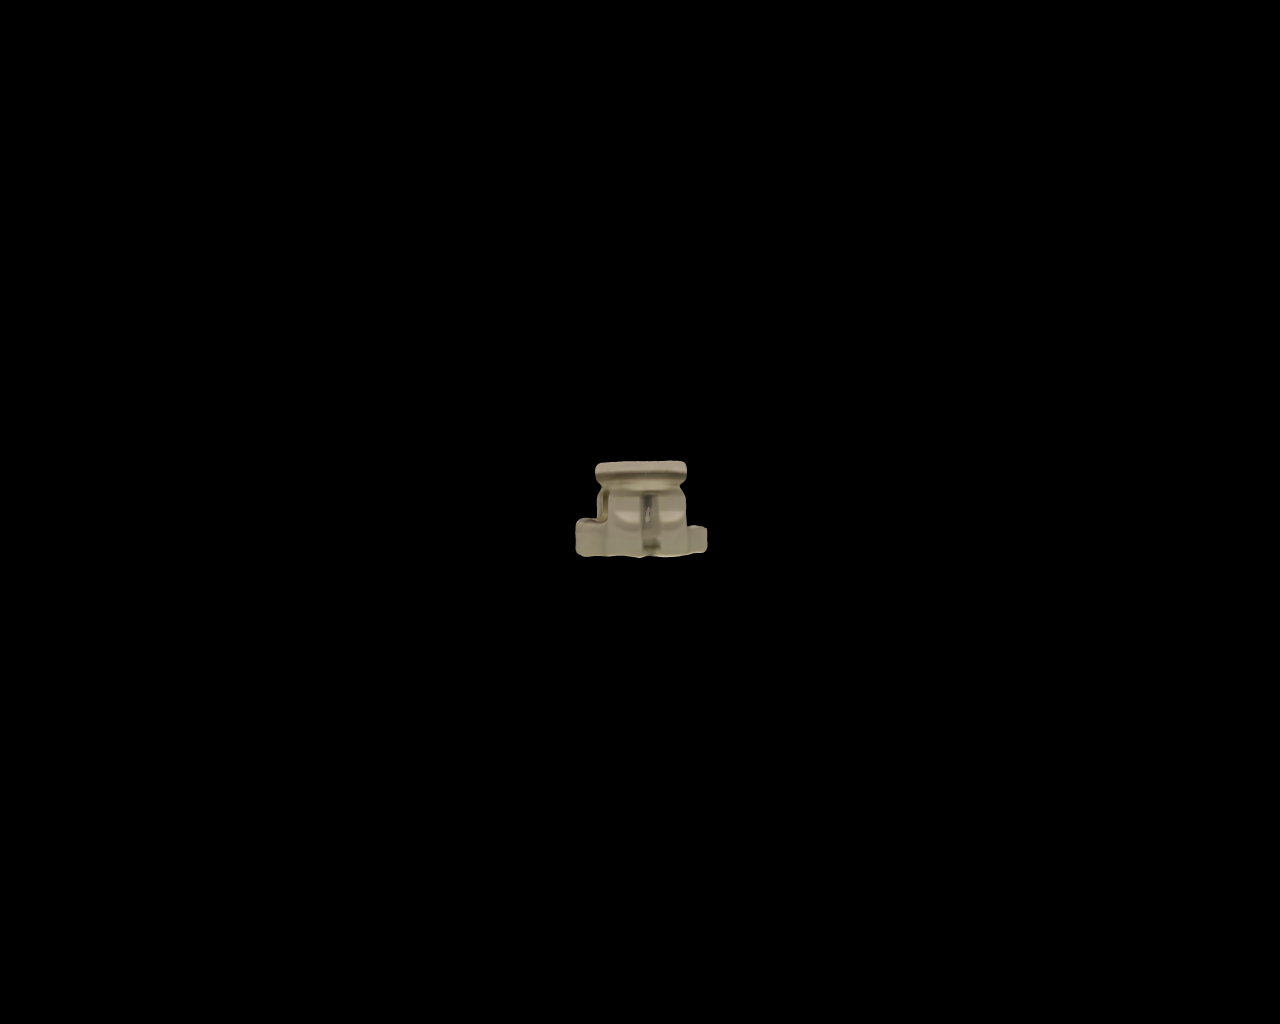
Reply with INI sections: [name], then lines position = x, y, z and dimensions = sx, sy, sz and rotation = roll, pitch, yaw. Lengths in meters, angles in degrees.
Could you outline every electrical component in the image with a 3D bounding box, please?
[electrical component]
position = 0.001, -0.003, 0.650
dimensions = 0.078, 0.057, 0.058
rotation = 0, 0, -13
